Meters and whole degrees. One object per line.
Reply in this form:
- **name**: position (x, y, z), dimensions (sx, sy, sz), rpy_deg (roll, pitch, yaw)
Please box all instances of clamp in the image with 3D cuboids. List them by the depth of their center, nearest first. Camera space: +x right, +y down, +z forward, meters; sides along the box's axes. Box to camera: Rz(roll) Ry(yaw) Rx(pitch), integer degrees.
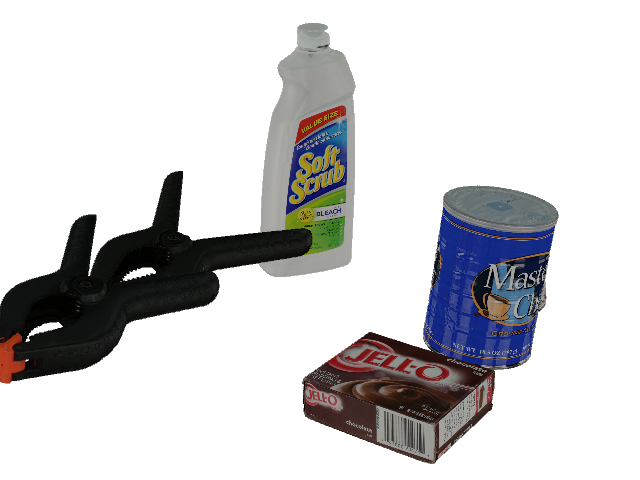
- **clamp**: position (-0.162, 0.035, 0.715), dimensions (0.120, 0.039, 0.171), rpy_deg (25, 31, 27)
- **clamp**: position (-0.132, 0.006, 0.929), dimensions (0.165, 0.036, 0.209), rpy_deg (29, 41, 31)

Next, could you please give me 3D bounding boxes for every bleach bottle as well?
- **bleach bottle**: position (-0.016, -0.090, 1.069), dimensions (0.102, 0.251, 0.068), rpy_deg (-9, 28, -17)

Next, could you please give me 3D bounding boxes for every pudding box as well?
- **pudding box**: position (0.057, 0.112, 0.778), dimensions (0.114, 0.039, 0.089), rpy_deg (17, 29, 32)

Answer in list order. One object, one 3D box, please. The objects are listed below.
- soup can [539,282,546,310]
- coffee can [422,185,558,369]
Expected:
- **soup can**: position (0.226, 0.025, 1.209), dimensions (0.068, 0.102, 0.068), rpy_deg (-2, 29, 1)
- **coffee can**: position (0.153, 0.032, 0.975), dimensions (0.103, 0.140, 0.103), rpy_deg (5, 22, -2)
